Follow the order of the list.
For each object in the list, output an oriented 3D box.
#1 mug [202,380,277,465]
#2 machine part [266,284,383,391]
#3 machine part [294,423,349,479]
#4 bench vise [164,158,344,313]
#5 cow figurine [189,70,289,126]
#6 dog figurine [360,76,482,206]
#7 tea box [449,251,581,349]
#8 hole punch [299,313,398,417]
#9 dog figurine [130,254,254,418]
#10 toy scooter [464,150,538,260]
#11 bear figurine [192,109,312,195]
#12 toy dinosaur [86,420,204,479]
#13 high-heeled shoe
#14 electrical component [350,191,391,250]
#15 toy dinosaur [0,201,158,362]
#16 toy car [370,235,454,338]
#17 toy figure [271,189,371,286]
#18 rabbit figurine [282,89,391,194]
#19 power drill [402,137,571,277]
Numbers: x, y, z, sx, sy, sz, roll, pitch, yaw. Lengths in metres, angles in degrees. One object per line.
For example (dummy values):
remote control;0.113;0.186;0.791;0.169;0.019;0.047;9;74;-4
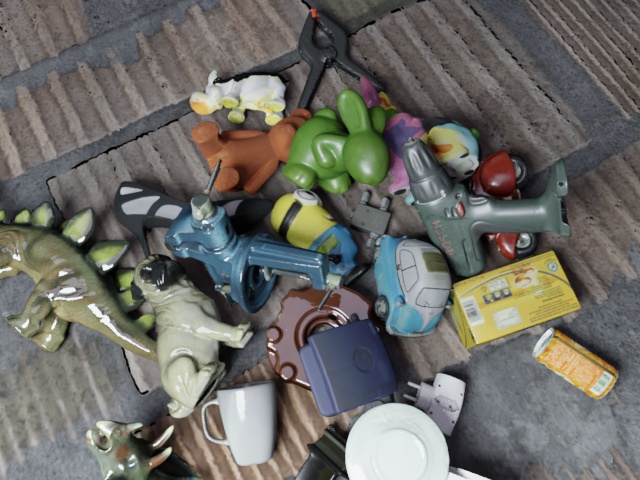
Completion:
mug;-0.109;0.258;0.754;0.110;0.081;0.107;-10;79;-6
machine part;0.007;0.146;0.804;0.179;0.056;0.179;0;70;-1
machine part;-0.003;0.330;0.737;0.084;0.039;0.139;30;78;41
bench vise;-0.085;0.022;0.752;0.241;0.223;0.129;10;42;18
cow figurine;-0.140;-0.260;0.942;0.167;0.068;0.098;5;65;-1
dog figurine;0.140;-0.180;0.872;0.191;0.108;0.219;-31;68;28
tea box;0.286;0.091;0.812;0.170;0.068;0.098;-16;73;-6
hole punch;0.041;0.169;0.724;0.116;0.092;0.142;-18;71;-12
dog figurine;-0.211;0.129;0.757;0.191;0.121;0.172;32;60;7
toy scooter;0.268;-0.056;0.863;0.135;0.075;0.184;-3;75;2
bear figurine;-0.088;-0.150;0.874;0.196;0.132;0.120;-22;83;-1
toy dinosaur;-0.230;0.430;0.681;0.192;0.131;0.405;-14;77;-4
high-heeled shoe;-0.207;-0.062;0.865;0.249;0.086;0.145;-19;71;-1
electrical component;0.080;-0.032;0.883;0.063;0.021;0.094;18;73;7
toy dinosaur;-0.373;0.066;0.814;0.471;0.105;0.198;42;72;3
toy car;0.144;0.057;0.794;0.109;0.103;0.161;8;63;-30
toy figure;-0.002;-0.003;0.844;0.089;0.082;0.180;-36;76;-13
rabbit figurine;0.049;-0.137;0.820;0.170;0.121;0.159;22;94;48
power drill;0.237;-0.055;0.753;0.207;0.231;0.086;-11;29;18
